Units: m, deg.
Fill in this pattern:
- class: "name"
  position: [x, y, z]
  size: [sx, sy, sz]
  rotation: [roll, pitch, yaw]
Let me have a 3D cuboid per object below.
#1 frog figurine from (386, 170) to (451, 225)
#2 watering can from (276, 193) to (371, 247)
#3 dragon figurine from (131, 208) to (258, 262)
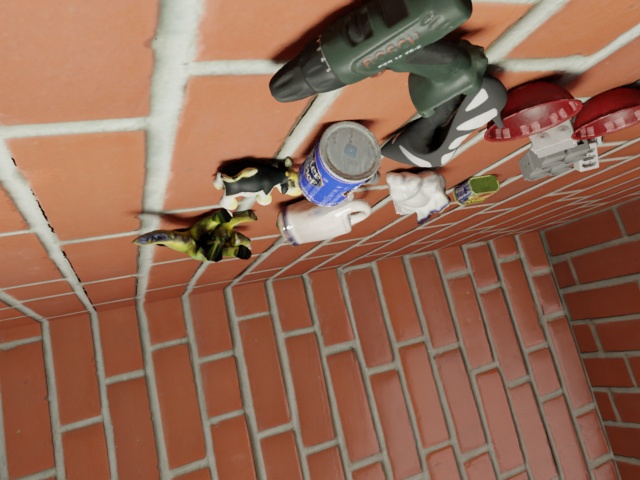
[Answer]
- class: "frog figurine"
  position: [0.216, -0.124, 1.211]
  size: [0.158, 0.124, 0.136]
  rotation: [32, 159, -20]
- class: "watering can"
  position: [0.004, -0.060, 1.190]
  size: [0.224, 0.105, 0.345]
  rotation: [-14, 171, 8]
- class: "dragon figurine"
  position: [-0.299, 0.003, 1.198]
  size: [0.241, 0.123, 0.410]
  rotation: [-11, 173, 40]
